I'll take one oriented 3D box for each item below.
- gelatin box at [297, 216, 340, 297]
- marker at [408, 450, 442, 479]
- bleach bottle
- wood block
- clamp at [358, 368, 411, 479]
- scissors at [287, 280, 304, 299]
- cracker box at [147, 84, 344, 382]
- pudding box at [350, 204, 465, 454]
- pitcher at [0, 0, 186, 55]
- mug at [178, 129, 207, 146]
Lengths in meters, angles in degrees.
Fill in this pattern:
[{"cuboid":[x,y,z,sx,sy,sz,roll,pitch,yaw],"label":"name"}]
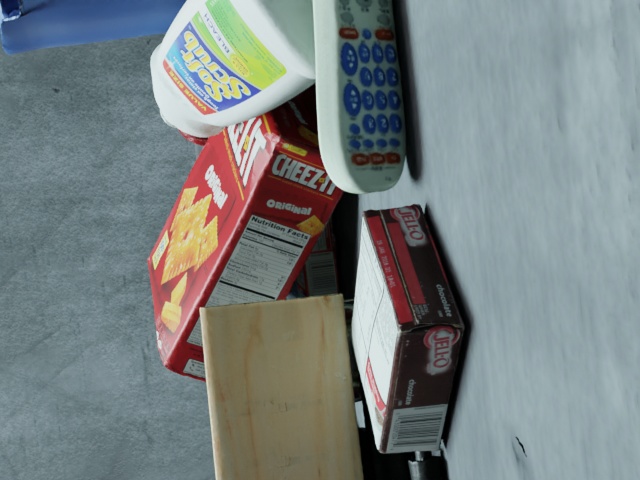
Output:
[{"cuboid":[-0.006,0.001,0.893,0.073,0.030,0.089,-153,56,-81],"label":"gelatin box"},{"cuboid":[0.066,0.179,0.605,0.020,0.020,0.121,152,111,-80],"label":"marker"},{"cuboid":[-0.057,-0.120,0.727,0.102,0.068,0.251,52,154,-5],"label":"bleach bottle"},{"cuboid":[-0.021,0.143,0.670,0.091,0.090,0.206,126,138,-82],"label":"wood block"},{"cuboid":[0.046,0.158,0.661,0.120,0.039,0.171,85,170,-46],"label":"clamp"},{"cuboid":[-0.023,0.061,0.947,0.096,0.016,0.202,-57,-42,-71],"label":"scissors"},{"cuboid":[-0.064,-0.018,0.842,0.214,0.072,0.164,-62,25,23],"label":"cracker box"},{"cuboid":[0.045,0.051,0.588,0.113,0.039,0.090,96,167,-45],"label":"pudding box"},{"cuboid":[-0.123,-0.219,0.792,0.145,0.242,0.149,124,139,-76],"label":"pitcher"},{"cuboid":[-0.094,-0.121,1.103,0.093,0.117,0.081,-49,49,47],"label":"mug"}]
